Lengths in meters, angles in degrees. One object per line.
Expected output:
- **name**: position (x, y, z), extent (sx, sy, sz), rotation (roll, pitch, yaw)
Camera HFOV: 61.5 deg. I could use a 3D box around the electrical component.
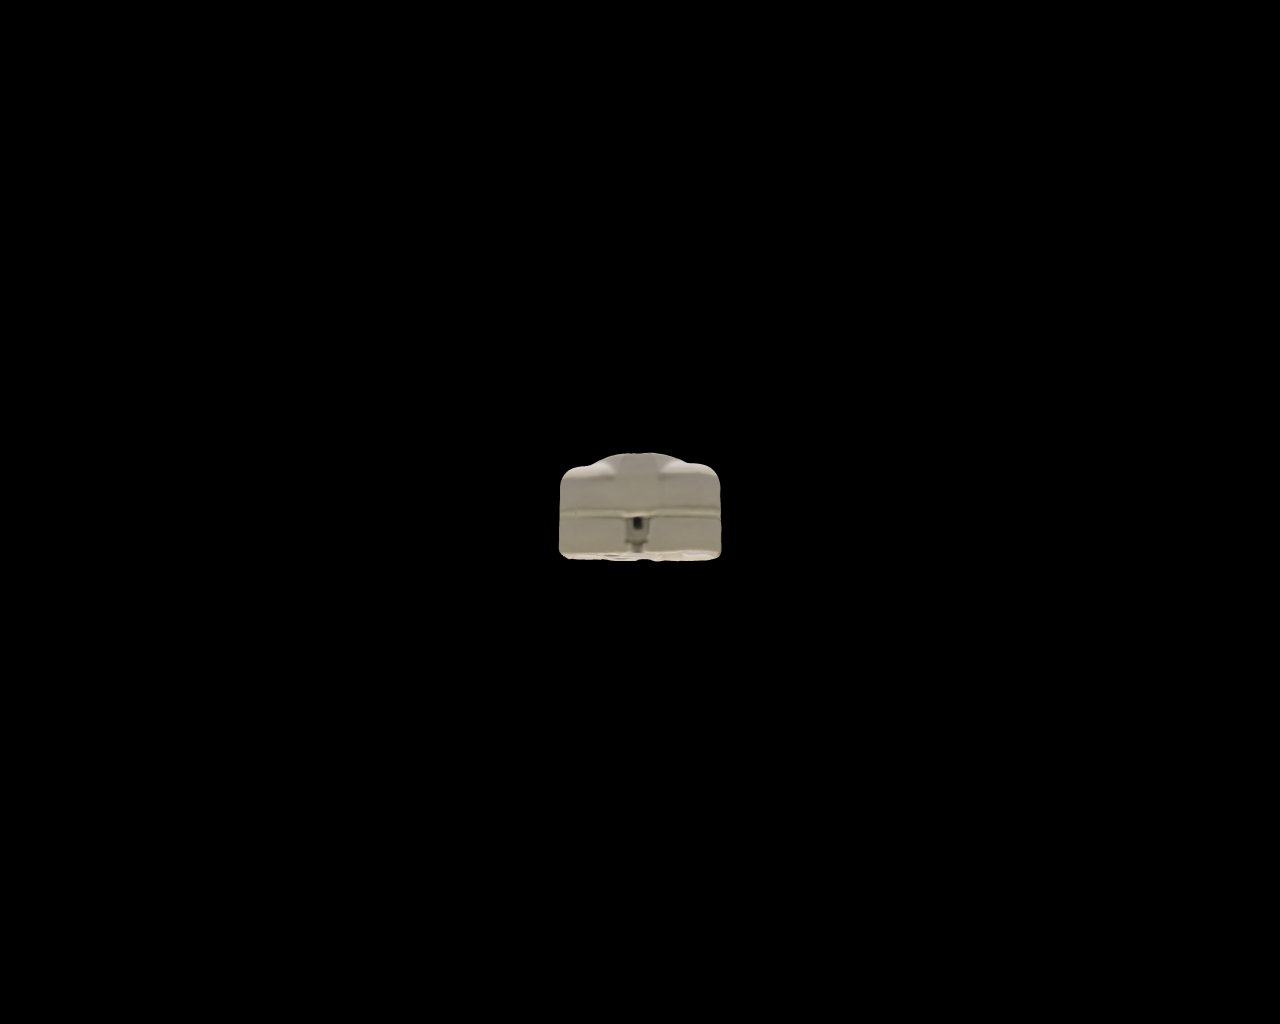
- **electrical component**: position (0.001, -0.003, 0.650), extent (0.095, 0.059, 0.053), rotation (-1, -7, 5)
